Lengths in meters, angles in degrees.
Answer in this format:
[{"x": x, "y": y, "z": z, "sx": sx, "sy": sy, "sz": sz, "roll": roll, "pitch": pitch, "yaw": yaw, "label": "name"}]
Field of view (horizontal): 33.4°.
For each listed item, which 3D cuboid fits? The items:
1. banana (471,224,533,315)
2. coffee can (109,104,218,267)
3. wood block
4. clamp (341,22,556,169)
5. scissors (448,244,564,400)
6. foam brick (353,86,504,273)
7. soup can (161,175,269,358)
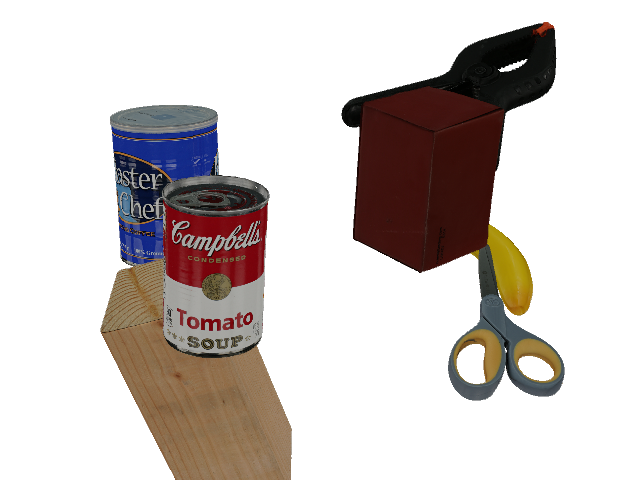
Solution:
[{"x": 0.166, "y": 0.015, "z": 1.101, "sx": 0.069, "sy": 0.037, "sz": 0.198, "roll": -35, "pitch": 39, "yaw": -13, "label": "banana"}, {"x": -0.149, "y": -0.054, "z": 1.039, "sx": 0.103, "sy": 0.140, "sz": 0.103, "roll": -1, "pitch": 18, "yaw": 0, "label": "coffee can"}, {"x": -0.097, "y": 0.121, "z": 0.892, "sx": 0.090, "sy": 0.206, "sz": 0.091, "roll": -15, "pitch": 30, "yaw": 9, "label": "wood block"}, {"x": 0.146, "y": -0.128, "z": 0.935, "sx": 0.209, "sy": 0.036, "sz": 0.165, "roll": -32, "pitch": 44, "yaw": -23, "label": "clamp"}, {"x": 0.156, "y": 0.063, "z": 0.863, "sx": 0.096, "sy": 0.016, "sz": 0.201, "roll": 12, "pitch": 36, "yaw": 14, "label": "scissors"}, {"x": 0.053, "y": -0.032, "z": 0.541, "sx": 0.052, "sy": 0.078, "sz": 0.051, "roll": -19, "pitch": 34, "yaw": -38, "label": "foam brick"}, {"x": -0.069, "y": 0.016, "z": 0.692, "sx": 0.068, "sy": 0.102, "sz": 0.068, "roll": 3, "pitch": 22, "yaw": -1, "label": "soup can"}]
